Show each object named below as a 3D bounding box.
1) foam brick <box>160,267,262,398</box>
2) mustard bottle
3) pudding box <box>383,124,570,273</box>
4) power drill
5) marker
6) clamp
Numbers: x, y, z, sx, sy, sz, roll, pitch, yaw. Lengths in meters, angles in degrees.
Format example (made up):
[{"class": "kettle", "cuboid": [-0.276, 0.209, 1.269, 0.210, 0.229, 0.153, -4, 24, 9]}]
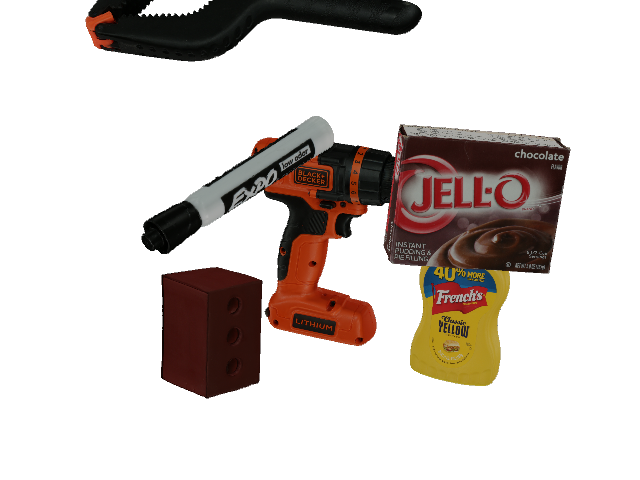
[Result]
[{"class": "foam brick", "cuboid": [-0.077, 0.063, 0.751, 0.051, 0.078, 0.052, 13, 17, 43]}, {"class": "mustard bottle", "cuboid": [0.154, 0.056, 1.152, 0.096, 0.192, 0.058, 11, 16, 21]}, {"class": "pudding box", "cuboid": [0.104, -0.028, 0.720, 0.113, 0.090, 0.039, 3, 22, -5]}, {"class": "power drill", "cuboid": [0.021, 0.001, 0.996, 0.185, 0.188, 0.057, 11, 22, 18]}, {"class": "marker", "cuboid": [-0.040, -0.028, 0.533, 0.120, 0.020, 0.020, -35, 21, -32]}, {"class": "clamp", "cuboid": [-0.048, -0.167, 0.699, 0.210, 0.164, 0.036, -30, -17, -8]}]
